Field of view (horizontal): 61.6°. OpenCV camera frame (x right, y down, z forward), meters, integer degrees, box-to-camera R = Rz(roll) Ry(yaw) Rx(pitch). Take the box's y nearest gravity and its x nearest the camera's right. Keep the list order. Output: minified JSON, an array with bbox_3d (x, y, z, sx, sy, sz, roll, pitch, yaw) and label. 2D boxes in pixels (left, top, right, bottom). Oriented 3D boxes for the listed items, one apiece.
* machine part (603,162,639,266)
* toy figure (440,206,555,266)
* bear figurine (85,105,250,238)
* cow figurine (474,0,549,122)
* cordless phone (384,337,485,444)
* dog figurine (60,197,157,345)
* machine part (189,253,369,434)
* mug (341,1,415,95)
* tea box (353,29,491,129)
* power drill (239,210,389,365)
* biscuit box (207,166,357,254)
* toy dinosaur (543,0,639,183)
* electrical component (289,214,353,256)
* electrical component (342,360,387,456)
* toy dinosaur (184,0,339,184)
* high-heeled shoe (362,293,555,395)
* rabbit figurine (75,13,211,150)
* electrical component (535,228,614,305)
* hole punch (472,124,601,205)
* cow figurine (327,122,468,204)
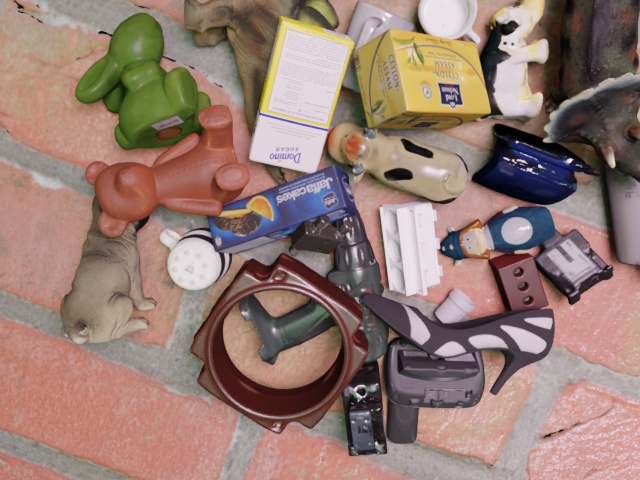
[{"bbox_3d":[0.433,-0.055,0.727,0.079,0.079,0.243,-12,102,5],"label":"machine part"},{"bbox_3d":[0.244,-0.007,0.753,0.155,0.057,0.064,-16,60,14],"label":"toy figure"},{"bbox_3d":[-0.200,-0.083,0.689,0.196,0.132,0.120,-11,77,-16],"label":"bear figurine"},{"bbox_3d":[0.245,-0.241,0.707,0.098,0.068,0.167,1,101,8],"label":"cow figurine"},{"bbox_3d":[0.168,0.240,0.811,0.147,0.089,0.184,1,113,1],"label":"cordless phone"},{"bbox_3d":[-0.300,0.029,0.740,0.121,0.172,0.190,-1,109,-8],"label":"dog figurine"},{"bbox_3d":[-0.052,0.136,0.713,0.201,0.087,0.201,35,99,-6],"label":"machine part"},{"bbox_3d":[0.065,-0.243,0.698,0.081,0.109,0.107,23,113,2],"label":"mug"},{"bbox_3d":[0.129,-0.191,0.660,0.068,0.169,0.098,-15,88,49],"label":"tea box"},{"bbox_3d":[-0.008,0.082,0.785,0.207,0.086,0.231,-20,100,0],"label":"power drill"},{"bbox_3d":[-0.053,-0.038,0.737,0.203,0.059,0.063,-18,80,18],"label":"biscuit box"},{"bbox_3d":[0.334,-0.261,0.624,0.131,0.192,0.404,2,100,20],"label":"toy dinosaur"},{"bbox_3d":[-0.001,-0.002,0.711,0.063,0.021,0.094,12,145,-29],"label":"electrical component"},{"bbox_3d":[0.064,0.240,0.778,0.058,0.134,0.114,-8,100,6],"label":"electrical component"},{"bbox_3d":[-0.072,-0.289,0.695,0.199,0.105,0.470,5,113,-2],"label":"toy dinosaur"},{"bbox_3d":[0.192,0.099,0.726,0.249,0.086,0.145,33,83,2],"label":"high-heeled shoe"},{"bbox_3d":[-0.238,-0.214,0.729,0.159,0.121,0.170,-20,82,13],"label":"rabbit figurine"},{"bbox_3d":[0.342,0.023,0.759,0.075,0.047,0.119,-41,57,7],"label":"electrical component"},{"bbox_3d":[0.274,-0.092,0.714,0.142,0.116,0.092,22,110,-1],"label":"hole punch"},{"bbox_3d":[0.101,-0.102,0.710,0.195,0.127,0.085,19,99,-3],"label":"cow figurine"}]
